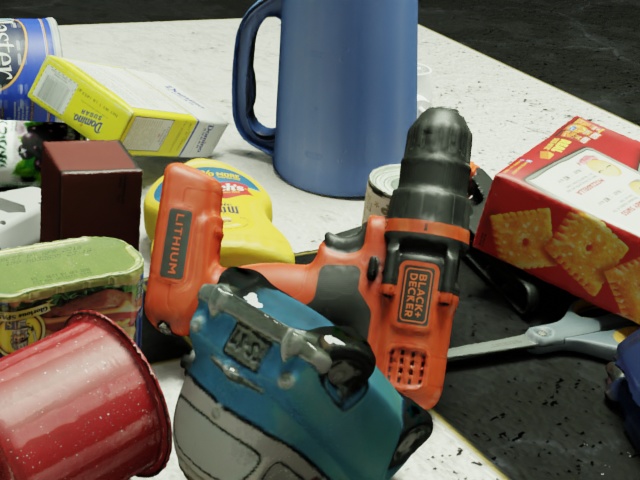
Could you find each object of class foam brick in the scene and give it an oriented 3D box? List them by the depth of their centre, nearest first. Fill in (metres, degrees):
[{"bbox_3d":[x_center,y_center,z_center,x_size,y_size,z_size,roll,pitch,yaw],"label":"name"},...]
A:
[{"bbox_3d":[-0.145,-0.018,0.674,0.052,0.078,0.051,-4,27,-27],"label":"foam brick"}]

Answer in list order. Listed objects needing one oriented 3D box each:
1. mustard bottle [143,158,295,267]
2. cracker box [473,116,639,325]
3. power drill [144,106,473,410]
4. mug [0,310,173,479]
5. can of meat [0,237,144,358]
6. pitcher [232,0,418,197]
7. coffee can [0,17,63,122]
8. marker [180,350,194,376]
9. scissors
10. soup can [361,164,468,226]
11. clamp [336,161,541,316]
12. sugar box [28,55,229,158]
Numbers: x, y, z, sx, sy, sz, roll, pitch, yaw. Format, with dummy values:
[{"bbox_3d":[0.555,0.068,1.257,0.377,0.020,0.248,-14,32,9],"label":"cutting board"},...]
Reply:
[{"bbox_3d":[-0.081,-0.014,0.785,0.096,0.058,0.192,-4,27,-11],"label":"mustard bottle"},{"bbox_3d":[0.243,-0.003,0.776,0.214,0.072,0.163,27,33,22],"label":"cracker box"},{"bbox_3d":[-0.004,0.001,0.648,0.188,0.184,0.057,7,-8,9],"label":"power drill"},{"bbox_3d":[-0.140,0.093,0.527,0.081,0.093,0.117,-25,9,-40],"label":"mug"},{"bbox_3d":[-0.150,0.049,0.607,0.101,0.084,0.058,-11,31,-32],"label":"can of meat"},{"bbox_3d":[0.014,-0.170,0.922,0.149,0.243,0.145,-15,33,-25],"label":"pitcher"},{"bbox_3d":[-0.309,-0.149,0.963,0.140,0.103,0.103,-5,27,-21],"label":"coffee can"},{"bbox_3d":[-0.028,0.089,0.628,0.121,0.020,0.020,16,27,19],"label":"marker"},{"bbox_3d":[0.166,0.073,0.709,0.201,0.016,0.096,-15,33,-38],"label":"scissors"},{"bbox_3d":[0.059,0.008,0.721,0.068,0.102,0.068,6,25,-3],"label":"soup can"},{"bbox_3d":[0.093,-0.013,0.850,0.164,0.036,0.209,10,29,6],"label":"clamp"},{"bbox_3d":[-0.157,-0.110,0.907,0.093,0.048,0.176,35,12,16],"label":"sugar box"}]
